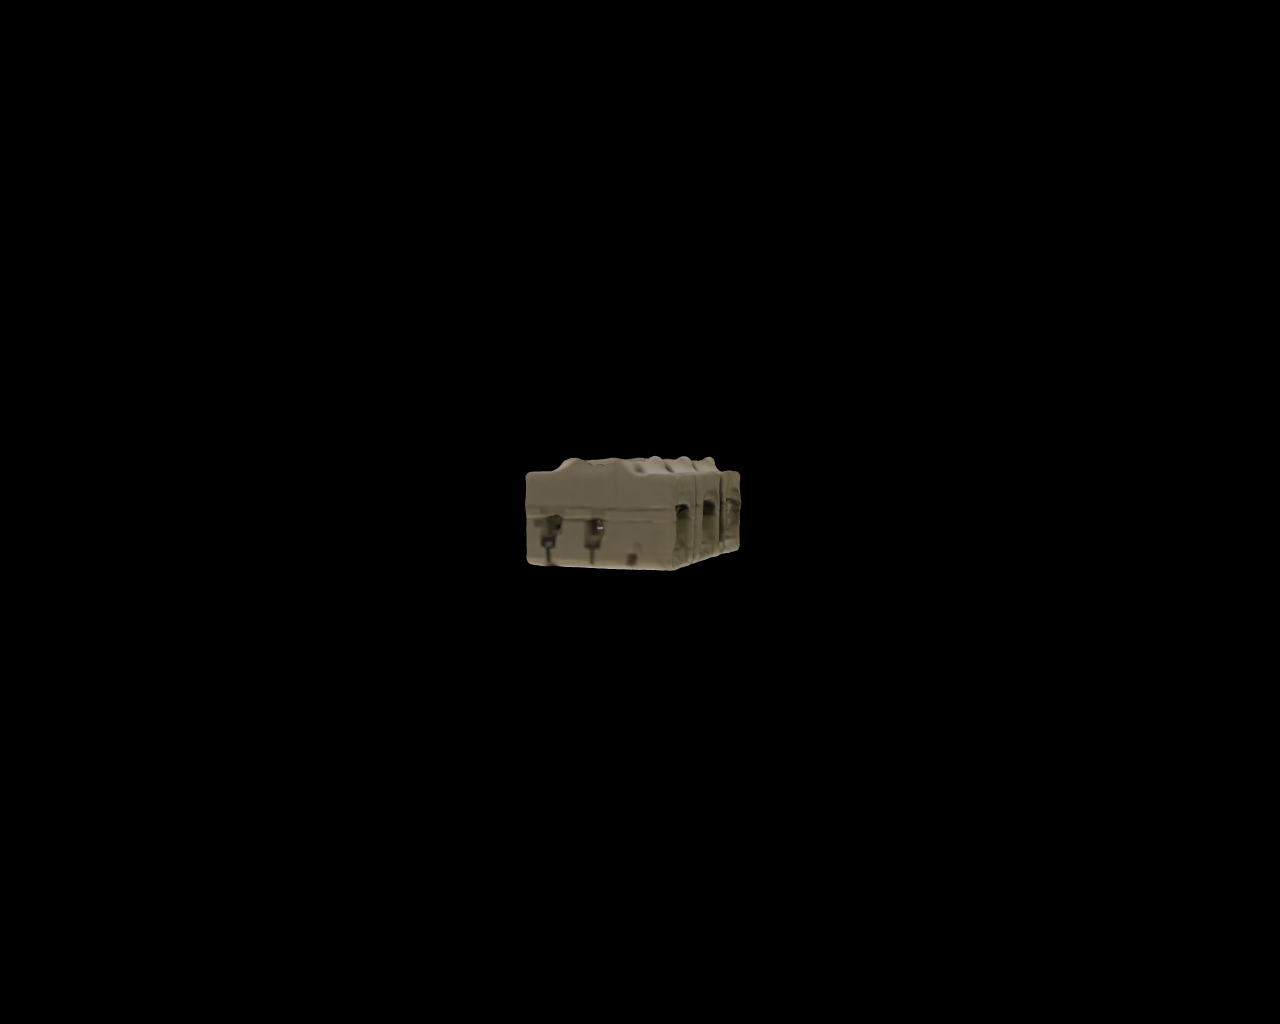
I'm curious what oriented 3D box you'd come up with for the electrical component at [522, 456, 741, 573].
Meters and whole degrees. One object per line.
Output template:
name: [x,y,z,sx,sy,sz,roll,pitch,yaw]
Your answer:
electrical component: [0.001,-0.003,0.650,0.089,0.061,0.150,1,3,20]
